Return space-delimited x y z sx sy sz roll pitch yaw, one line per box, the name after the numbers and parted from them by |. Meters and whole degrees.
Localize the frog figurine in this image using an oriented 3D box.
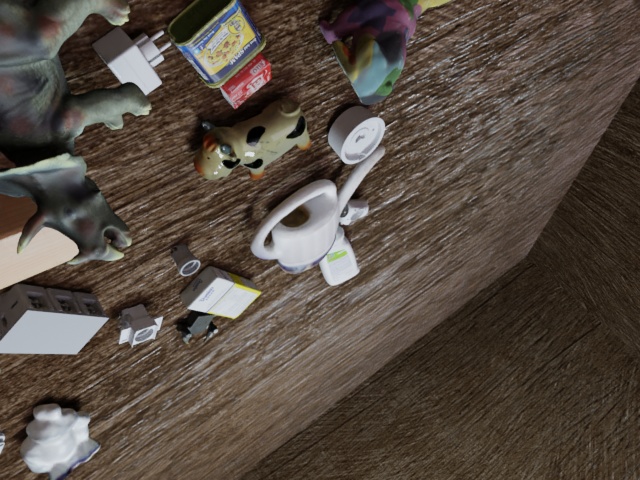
-0.541 0.392 1.044 0.138 0.124 0.157 -27 114 -11 | frog figurine

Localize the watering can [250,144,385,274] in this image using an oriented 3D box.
0.003 -0.055 1.091 0.351 0.105 0.219 -34 154 -20 | watering can
